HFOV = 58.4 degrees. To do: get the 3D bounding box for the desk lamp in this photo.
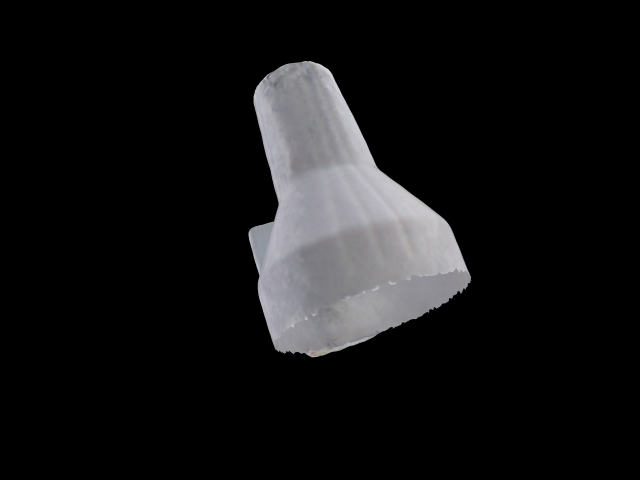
[{"bbox_3d":[0.004,0.001,0.400,0.118,0.214,0.203,-15,54,-11],"label":"desk lamp"}]
